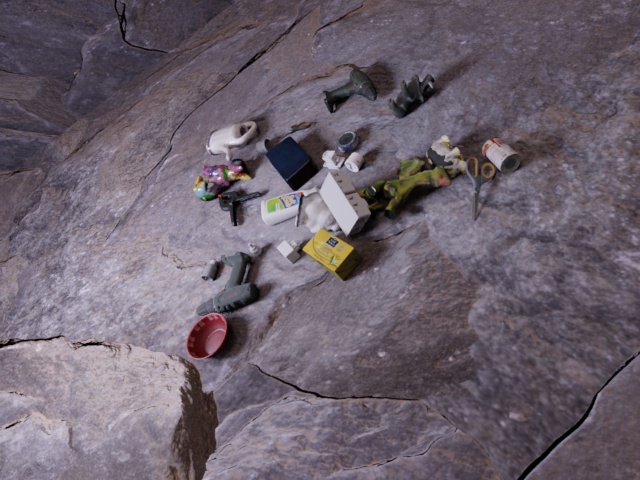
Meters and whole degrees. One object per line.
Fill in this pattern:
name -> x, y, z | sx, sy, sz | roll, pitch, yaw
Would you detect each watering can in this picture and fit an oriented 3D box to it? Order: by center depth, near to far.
watering can -> -0.402, -0.424, 2.244 | 0.223, 0.102, 0.356 | -10, 33, 26

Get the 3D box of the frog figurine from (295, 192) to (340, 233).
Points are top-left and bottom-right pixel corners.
frog figurine -> 0.005, -0.087, 1.735 | 0.159, 0.138, 0.122 | 13, -6, 4

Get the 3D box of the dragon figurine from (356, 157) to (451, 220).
dragon figurine -> 0.238, -0.185, 1.668 | 0.246, 0.120, 0.411 | -41, 29, -27
